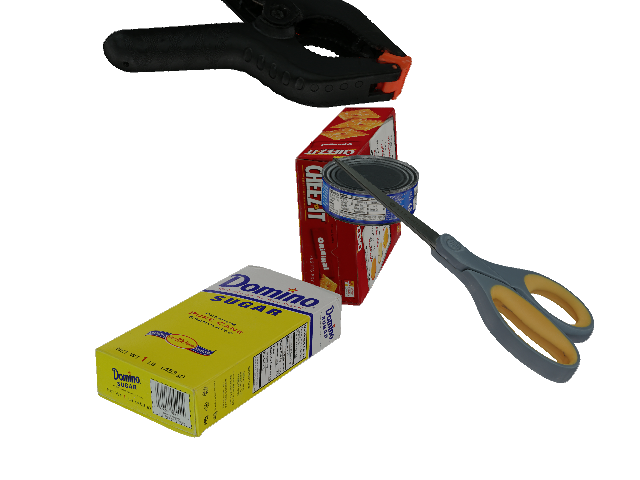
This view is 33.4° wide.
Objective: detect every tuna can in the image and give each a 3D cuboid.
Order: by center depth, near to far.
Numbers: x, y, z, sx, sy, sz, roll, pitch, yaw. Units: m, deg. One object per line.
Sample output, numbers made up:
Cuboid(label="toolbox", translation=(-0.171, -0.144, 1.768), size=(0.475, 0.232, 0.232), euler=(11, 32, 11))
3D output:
Cuboid(label="tuna can", translation=(0.043, -0.044, 0.939), size=(0.086, 0.034, 0.086), euler=(1, 26, -1))

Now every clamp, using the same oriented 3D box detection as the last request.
Cuboid(label="clamp", translation=(-0.036, -0.115, 0.617), size=(0.171, 0.120, 0.039), euler=(25, -30, 9))

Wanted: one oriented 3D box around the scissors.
Cuboid(label="scissors", translation=(0.098, 0.009, 0.680), size=(0.096, 0.016, 0.202), euler=(-10, 50, -45))

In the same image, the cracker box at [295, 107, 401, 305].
Cuboid(label="cracker box", translation=(0.034, -0.045, 1.196), size=(0.072, 0.164, 0.213), euler=(2, 22, 16))

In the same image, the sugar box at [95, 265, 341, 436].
Cuboid(label="sugar box", translation=(-0.070, 0.074, 0.784), size=(0.093, 0.048, 0.175), euler=(17, 31, 30))
